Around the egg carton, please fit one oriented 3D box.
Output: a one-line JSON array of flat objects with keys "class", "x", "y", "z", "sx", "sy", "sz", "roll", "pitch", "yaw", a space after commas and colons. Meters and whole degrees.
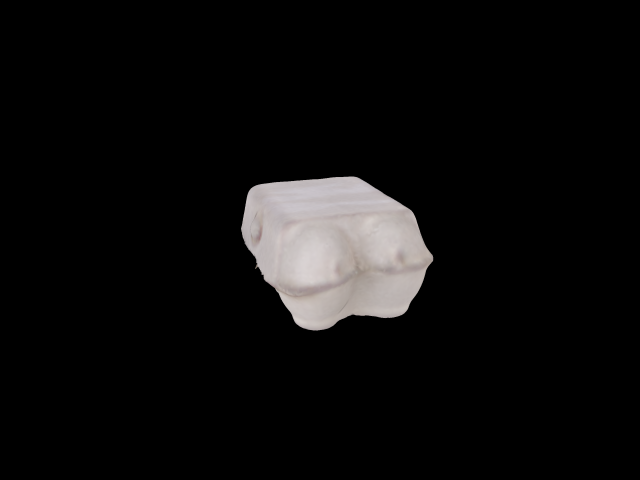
[{"class": "egg carton", "x": 0.004, "y": 0.001, "z": 0.400, "sx": 0.107, "sy": 0.069, "sz": 0.150, "roll": -7, "pitch": 21, "yaw": -18}]
